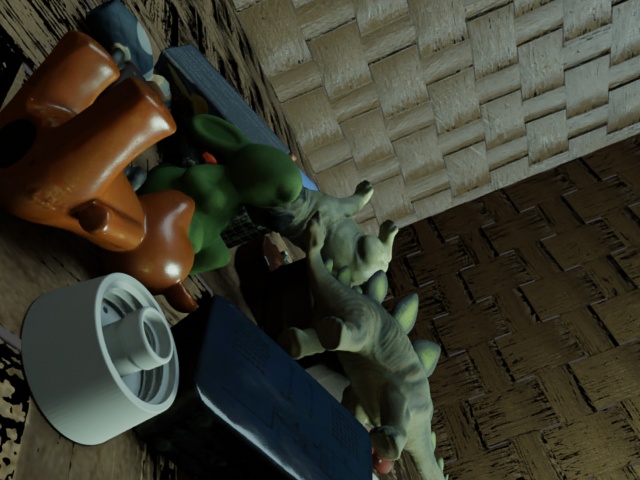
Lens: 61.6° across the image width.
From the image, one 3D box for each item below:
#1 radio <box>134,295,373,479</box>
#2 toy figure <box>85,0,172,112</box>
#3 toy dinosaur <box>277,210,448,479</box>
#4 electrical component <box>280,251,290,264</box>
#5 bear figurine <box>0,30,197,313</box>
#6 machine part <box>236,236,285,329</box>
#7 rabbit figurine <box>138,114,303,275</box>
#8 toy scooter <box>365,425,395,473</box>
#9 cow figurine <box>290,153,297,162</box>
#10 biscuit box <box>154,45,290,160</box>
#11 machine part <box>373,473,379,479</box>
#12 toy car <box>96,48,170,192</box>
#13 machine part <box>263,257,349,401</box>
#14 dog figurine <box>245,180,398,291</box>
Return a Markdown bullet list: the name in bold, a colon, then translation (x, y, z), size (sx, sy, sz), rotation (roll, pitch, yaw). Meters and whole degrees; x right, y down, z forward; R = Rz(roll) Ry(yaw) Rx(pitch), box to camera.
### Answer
- **radio**: translation (-0.046, 0.168, 0.475), size (0.229, 0.073, 0.131), rotation (46, 20, -20)
- **toy figure**: translation (-0.222, -0.205, 0.648), size (0.064, 0.058, 0.154), rotation (-70, 146, -44)
- **toy dinosaur**: translation (0.081, 0.172, 0.648), size (0.198, 0.105, 0.470), rotation (-43, 119, -49)
- **electrical component**: translation (-0.082, 0.047, 1.022), size (0.102, 0.045, 0.078), rotation (-97, 165, -69)
- **bear figurine**: translation (-0.141, -0.032, 0.407), size (0.120, 0.132, 0.195), rotation (41, -4, 33)
- **machine part**: translation (-0.080, 0.078, 0.891), size (0.179, 0.056, 0.179), rotation (-24, 91, -84)
- **rabbit figurine**: translation (-0.103, -0.057, 0.605), size (0.121, 0.170, 0.159), rotation (58, 12, -60)
- **toy scooter**: translation (0.045, 0.311, 0.899), size (0.184, 0.075, 0.135), rotation (41, -3, 33)
- **cow figurine**: translation (-0.102, -0.111, 0.926), size (0.195, 0.127, 0.085), rotation (28, -5, 37)
- **biscuit box**: translation (-0.133, -0.160, 0.706), size (0.202, 0.059, 0.063), rotation (48, 38, 1)
- **machine part**: translation (0.041, 0.372, 0.812), size (0.243, 0.079, 0.079), rotation (57, 12, -57)
- **toy car**: translation (-0.201, -0.117, 0.524), size (0.089, 0.053, 0.202), rotation (50, 19, -34)
- **machine part**: translation (0.004, 0.137, 0.770), size (0.200, 0.087, 0.201), rotation (55, 19, -37)
- **dog figurine**: translation (-0.004, -0.002, 0.700), size (0.190, 0.121, 0.172), rotation (-3, 56, -47)
